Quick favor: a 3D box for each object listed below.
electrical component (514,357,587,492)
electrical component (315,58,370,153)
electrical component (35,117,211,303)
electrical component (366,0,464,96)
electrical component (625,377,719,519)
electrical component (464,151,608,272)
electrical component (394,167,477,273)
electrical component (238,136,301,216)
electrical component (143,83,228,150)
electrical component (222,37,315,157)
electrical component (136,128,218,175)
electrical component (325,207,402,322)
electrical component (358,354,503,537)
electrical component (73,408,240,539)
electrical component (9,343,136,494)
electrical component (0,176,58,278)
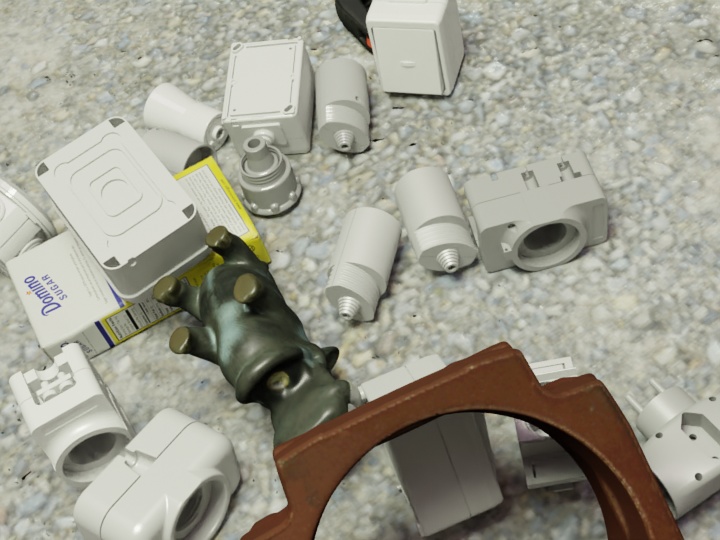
[{"bbox_3d":[0.115,0.097,0.648,0.042,0.063,0.081,-10,51,5],"label":"electrical component"},{"bbox_3d":[-0.014,-0.128,0.867,0.043,0.043,0.081,-9,51,6],"label":"electrical component"},{"bbox_3d":[-0.166,-0.042,0.762,0.078,0.057,0.113,-36,65,-13],"label":"electrical component"},{"bbox_3d":[0.044,-0.191,0.869,0.062,0.096,0.061,6,55,18],"label":"electrical component"},{"bbox_3d":[0.193,0.097,0.643,0.077,0.043,0.079,-31,52,-12],"label":"electrical component"},{"bbox_3d":[0.125,-0.038,0.760,0.089,0.050,0.055,-15,51,1],"label":"electrical component"},{"bbox_3d":[0.055,-0.031,0.776,0.043,0.043,0.081,-17,51,0],"label":"electrical component"},{"bbox_3d":[-0.074,-0.076,0.829,0.048,0.062,0.048,-6,52,8],"label":"electrical component"},{"bbox_3d":[-0.142,-0.125,0.897,0.065,0.044,0.044,26,62,23],"label":"electrical component"},{"bbox_3d":[-0.073,-0.133,0.878,0.062,0.061,0.096,-3,60,11],"label":"electrical component"},{"bbox_3d":[-0.161,-0.092,0.874,0.081,0.043,0.043,21,60,27],"label":"electrical component"},{"bbox_3d":[0.000,0.000,0.764,0.043,0.043,0.081,5,54,17],"label":"electrical component"},{"bbox_3d":[0.047,0.107,0.642,0.061,0.096,0.061,-23,21,-5],"label":"electrical component"},{"bbox_3d":[-0.121,0.140,0.669,0.059,0.053,0.095,22,51,27],"label":"electrical component"},{"bbox_3d":[-0.180,0.101,0.697,0.050,0.089,0.055,-30,52,-11],"label":"electrical component"},{"bbox_3d":[-0.278,-0.035,0.834,0.080,0.080,0.051,27,68,30],"label":"electrical component"}]
